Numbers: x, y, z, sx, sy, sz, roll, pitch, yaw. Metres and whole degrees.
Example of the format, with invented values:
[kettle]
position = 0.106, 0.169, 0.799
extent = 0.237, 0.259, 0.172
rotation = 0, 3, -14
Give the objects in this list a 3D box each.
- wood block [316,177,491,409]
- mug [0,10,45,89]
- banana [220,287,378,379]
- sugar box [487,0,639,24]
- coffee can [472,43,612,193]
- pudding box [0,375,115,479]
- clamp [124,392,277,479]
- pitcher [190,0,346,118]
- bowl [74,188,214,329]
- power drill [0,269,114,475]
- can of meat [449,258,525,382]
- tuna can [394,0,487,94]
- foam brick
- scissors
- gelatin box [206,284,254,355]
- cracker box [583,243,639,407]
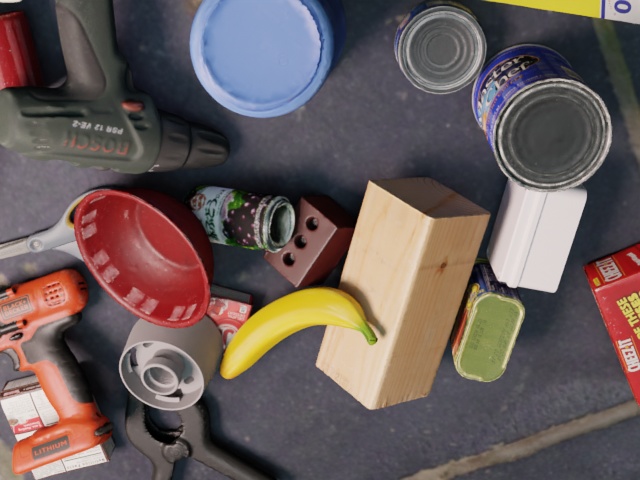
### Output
[wood block]
position = 0.079, 0.051, 1.049
extent = 0.090, 0.090, 0.206
rotation = -5, 120, -42
[mug]
position = -0.315, -0.163, 0.988
extent = 0.117, 0.093, 0.081
rotation = -7, 107, 11
[banana]
position = -0.029, 0.087, 1.057
extent = 0.198, 0.069, 0.037
rotation = -19, 148, 37
[sugar box]
position = 0.218, -0.255, 0.964
extent = 0.176, 0.048, 0.093
rotation = 8, 112, -1
[coffee can]
position = 0.198, -0.114, 0.971
extent = 0.103, 0.140, 0.103
rotation = 0, 112, 0
[pudding box]
position = -0.285, 0.199, 1.161
extent = 0.090, 0.039, 0.113
rotation = -15, 113, 6
[clamp]
position = -0.144, 0.225, 1.169
extent = 0.164, 0.036, 0.210
rotation = -15, 108, 6
[pitcher]
position = -0.036, -0.180, 0.893
extent = 0.145, 0.243, 0.149
rotation = -4, 105, 1
[bowl]
position = -0.159, 0.006, 1.035
extent = 0.162, 0.055, 0.162
rotation = 21, 135, 23
[power drill]
position = -0.305, 0.140, 1.096
extent = 0.184, 0.057, 0.187
rotation = -19, 89, 10
[can of meat]
position = 0.167, 0.082, 1.081
extent = 0.057, 0.084, 0.102
rotation = 13, 112, -5
[tuna can]
position = 0.113, -0.181, 1.002
extent = 0.086, 0.033, 0.086
rotation = 0, 112, 1
[foam brick]
position = -0.007, 0.001, 1.058
extent = 0.053, 0.051, 0.078
rotation = 41, 110, 24
[scissors]
position = -0.273, 0.014, 1.097
extent = 0.202, 0.016, 0.096
rotation = -29, 109, 12
[gelatin box]
position = -0.121, 0.083, 1.115
extent = 0.089, 0.030, 0.073
rotation = 16, 112, -5
[cracker box]
position = 0.398, 0.065, 1.079
extent = 0.214, 0.072, 0.164
rotation = -22, 109, 10
